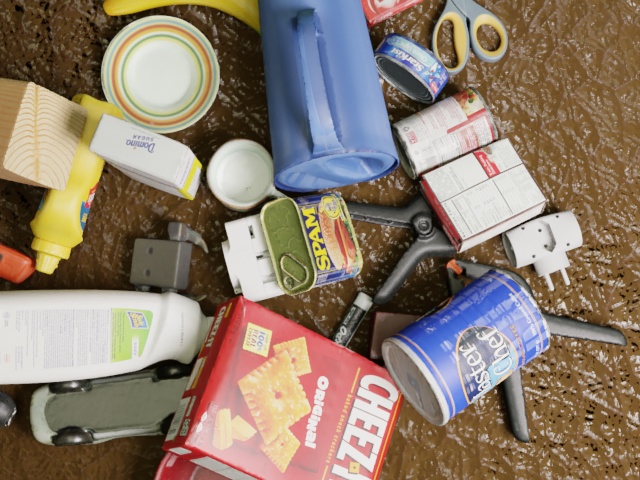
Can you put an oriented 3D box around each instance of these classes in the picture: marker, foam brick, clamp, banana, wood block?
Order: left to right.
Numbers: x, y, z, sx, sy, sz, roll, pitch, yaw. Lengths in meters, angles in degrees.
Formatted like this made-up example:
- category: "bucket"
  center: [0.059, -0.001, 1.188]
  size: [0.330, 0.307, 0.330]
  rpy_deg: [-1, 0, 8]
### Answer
- category: "wood block"
  center: [-0.356, -0.119, 1.107]
  size: [0.206, 0.090, 0.091]
  rpy_deg: [12, 83, 31]
- category: "banana"
  center: [-0.142, -0.269, 1.197]
  size: [0.198, 0.037, 0.069]
  rpy_deg: [12, 85, 0]
- category: "marker"
  center: [0.021, 0.113, 1.179]
  size: [0.020, 0.020, 0.121]
  rpy_deg: [31, 85, 1]
- category: "foam brick"
  center: [0.092, 0.107, 1.165]
  size: [0.078, 0.053, 0.051]
  rpy_deg: [5, 85, -2]
- category: "clamp"
  center: [0.110, -0.001, 1.180]
  size: [0.171, 0.039, 0.120]
  rpy_deg: [-14, 84, -2]
- category: "clamp"
  center: [0.209, 0.107, 1.175]
  size: [0.210, 0.036, 0.164]
  rpy_deg: [39, 85, 4]

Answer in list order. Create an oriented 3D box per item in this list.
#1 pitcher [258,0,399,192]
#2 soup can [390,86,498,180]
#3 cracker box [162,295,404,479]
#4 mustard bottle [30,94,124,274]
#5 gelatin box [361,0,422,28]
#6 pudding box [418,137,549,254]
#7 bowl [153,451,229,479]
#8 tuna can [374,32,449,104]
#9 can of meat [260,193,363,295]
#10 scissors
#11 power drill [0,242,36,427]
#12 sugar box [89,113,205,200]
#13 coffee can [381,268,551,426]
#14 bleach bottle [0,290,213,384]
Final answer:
- category: "pitcher"
  center: [-0.001, -0.182, 1.132]
  size: [0.144, 0.149, 0.243]
  rpy_deg: [0, 75, -37]
- category: "soup can"
  center: [0.135, -0.117, 1.176]
  size: [0.102, 0.068, 0.068]
  rpy_deg: [-26, 86, -3]
- category: "cracker box"
  center: [-0.031, 0.177, 1.093]
  size: [0.213, 0.072, 0.164]
  rpy_deg: [28, 66, -18]
- category: "mustard bottle"
  center: [-0.267, -0.057, 1.146]
  size: [0.058, 0.096, 0.191]
  rpy_deg: [19, 85, -12]
- category: "gelatin box"
  center: [0.067, -0.296, 1.208]
  size: [0.073, 0.030, 0.089]
  rpy_deg: [-27, 86, -3]
- category: "pudding box"
  center: [0.176, -0.050, 1.157]
  size: [0.113, 0.039, 0.090]
  rpy_deg: [-25, 73, -10]
- category: "bowl"
  center: [-0.098, 0.273, 1.145]
  size: [0.162, 0.055, 0.162]
  rpy_deg: [0, 85, -2]
- category: "tuna can"
  center: [0.099, -0.189, 1.173]
  size: [0.086, 0.086, 0.033]
  rpy_deg: [36, 83, 1]
- category: "can of meat"
  center: [-0.007, 0.002, 1.145]
  size: [0.058, 0.083, 0.102]
  rpy_deg: [-20, 84, 42]
- category: "scissors"
  center: [0.170, -0.286, 1.218]
  size: [0.096, 0.016, 0.202]
  rpy_deg: [6, 85, -3]
- category: "power drill"
  center: [-0.380, 0.090, 1.152]
  size: [0.184, 0.057, 0.187]
  rpy_deg: [27, 84, -2]
- category: "sugar box"
  center: [-0.175, -0.084, 1.111]
  size: [0.093, 0.176, 0.048]
  rpy_deg: [22, 84, 0]
- category: "coffee can"
  center: [0.148, 0.109, 1.090]
  size: [0.140, 0.103, 0.103]
  rpy_deg: [-32, 87, -16]
- category: "bleach bottle"
  center: [-0.225, 0.103, 1.113]
  size: [0.250, 0.068, 0.102]
  rpy_deg: [1, 98, -11]
